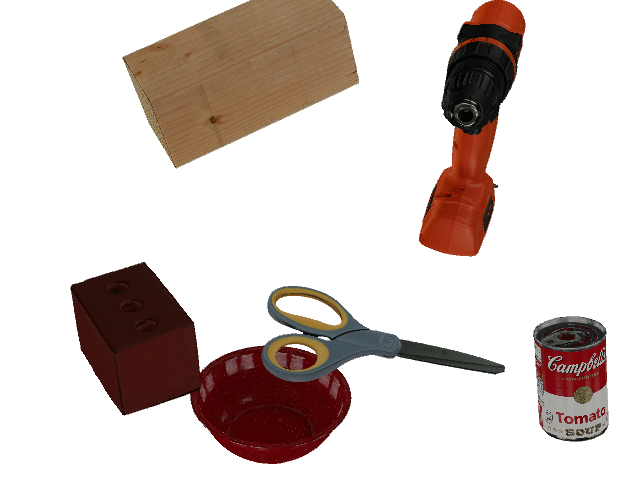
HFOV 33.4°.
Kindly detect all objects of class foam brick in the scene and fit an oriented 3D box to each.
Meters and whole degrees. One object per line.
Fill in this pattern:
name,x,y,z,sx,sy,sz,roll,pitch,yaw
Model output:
foam brick,-0.115,0.060,0.660,0.052,0.051,0.078,-18,37,-26

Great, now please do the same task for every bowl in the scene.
bowl,-0.050,0.175,1.083,0.162,0.055,0.162,1,31,-1

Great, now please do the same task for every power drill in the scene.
power drill,0.123,-0.083,0.868,0.057,0.188,0.184,15,36,11

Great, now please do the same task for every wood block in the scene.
wood block,-0.077,-0.169,1.063,0.206,0.091,0.090,-26,47,-9

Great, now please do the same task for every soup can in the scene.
soup can,0.242,0.134,1.031,0.068,0.102,0.068,-7,21,2

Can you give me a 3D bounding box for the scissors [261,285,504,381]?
scissors,0.040,0.097,0.868,0.202,0.096,0.016,24,-34,14
